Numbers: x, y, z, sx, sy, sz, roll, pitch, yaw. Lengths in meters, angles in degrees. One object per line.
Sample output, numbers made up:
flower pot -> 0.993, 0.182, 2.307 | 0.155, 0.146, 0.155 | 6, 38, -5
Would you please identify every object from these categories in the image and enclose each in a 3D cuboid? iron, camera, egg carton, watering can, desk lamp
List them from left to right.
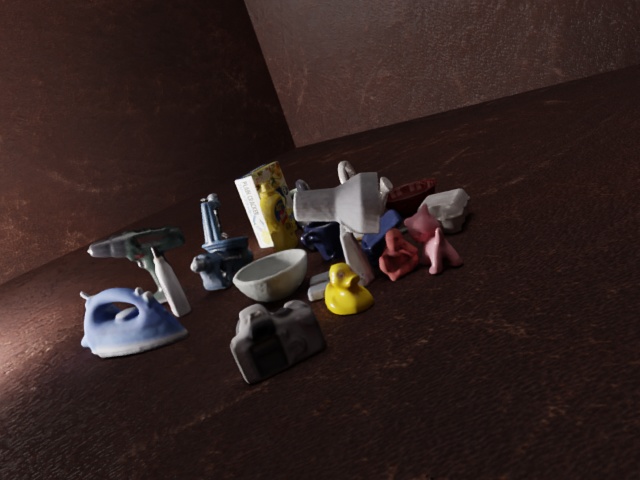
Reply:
iron -> -0.404, 0.159, 1.223 | 0.257, 0.141, 0.119 | -12, 17, 27
camera -> -0.084, 0.146, 0.943 | 0.143, 0.101, 0.136 | -24, 16, -14
desk lamp -> 0.044, -0.013, 1.126 | 0.203, 0.214, 0.118 | -18, 15, 7
watering can -> 0.097, -0.108, 1.433 | 0.173, 0.194, 0.101 | -19, 15, 2
egg carton -> 0.278, -0.063, 1.285 | 0.107, 0.069, 0.150 | -12, 17, 27

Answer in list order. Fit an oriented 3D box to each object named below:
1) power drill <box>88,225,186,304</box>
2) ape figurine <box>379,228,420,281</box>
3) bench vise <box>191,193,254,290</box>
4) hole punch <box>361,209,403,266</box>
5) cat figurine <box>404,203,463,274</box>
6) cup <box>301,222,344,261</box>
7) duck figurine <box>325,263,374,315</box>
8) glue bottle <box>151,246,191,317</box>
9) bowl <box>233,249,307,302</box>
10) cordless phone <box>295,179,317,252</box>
power drill -> -0.443, 0.066, 1.470 | 0.230, 0.208, 0.075 | -24, 16, -16
ape figurine -> 0.149, 0.022, 1.106 | 0.077, 0.092, 0.076 | -15, 16, 18
bench vise -> -0.253, 0.001, 1.437 | 0.121, 0.220, 0.207 | -17, 15, 11
hole punch -> 0.135, -0.007, 1.226 | 0.101, 0.091, 0.108 | -20, 15, 0
cat figurine -> 0.209, -0.009, 1.090 | 0.067, 0.118, 0.127 | -21, 15, -6
cup -> 0.012, 0.005, 1.333 | 0.118, 0.095, 0.091 | -31, 19, -36
duck figurine -> 0.043, 0.082, 1.038 | 0.078, 0.086, 0.104 | -29, 18, -31
glue bottle -> -0.354, 0.093, 1.332 | 0.037, 0.173, 0.078 | -27, 17, -25
bowl -> -0.096, 0.085, 1.223 | 0.167, 0.075, 0.167 | -18, 15, 5
cordless phone -> -0.024, -0.076, 1.487 | 0.094, 0.185, 0.147 | -24, 16, -16
